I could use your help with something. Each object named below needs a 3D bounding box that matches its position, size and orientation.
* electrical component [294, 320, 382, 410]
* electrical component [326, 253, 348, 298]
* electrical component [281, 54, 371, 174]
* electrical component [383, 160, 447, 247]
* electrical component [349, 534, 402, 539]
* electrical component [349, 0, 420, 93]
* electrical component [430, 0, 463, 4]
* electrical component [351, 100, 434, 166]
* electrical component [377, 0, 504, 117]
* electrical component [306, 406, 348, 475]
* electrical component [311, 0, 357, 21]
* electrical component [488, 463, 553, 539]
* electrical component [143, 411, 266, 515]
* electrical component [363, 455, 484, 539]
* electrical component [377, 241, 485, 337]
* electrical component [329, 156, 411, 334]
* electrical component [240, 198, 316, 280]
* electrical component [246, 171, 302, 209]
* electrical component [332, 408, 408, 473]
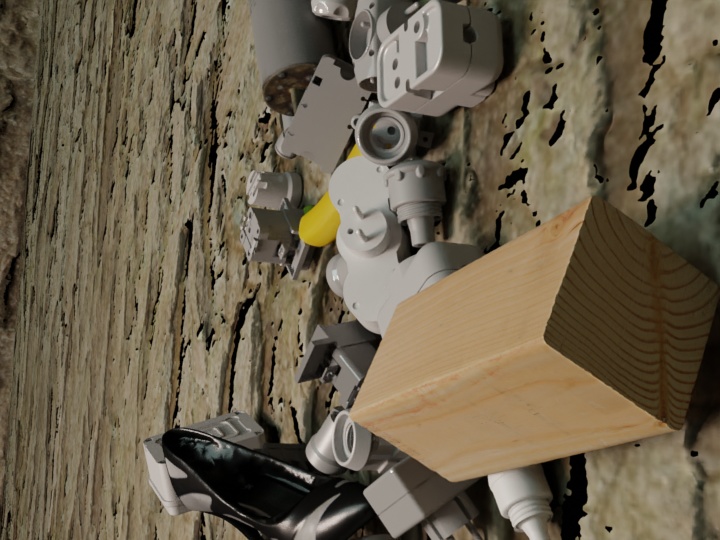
[{"bbox_3d":[-0.006,0.075,0.849,0.063,0.081,0.042,48,131,33],"label":"electrical component"},{"bbox_3d":[0.000,0.000,0.891,0.046,0.040,0.040,-25,63,55],"label":"electrical component"},{"bbox_3d":[-0.028,-0.136,0.932,0.089,0.050,0.055,-63,7,13],"label":"electrical component"},{"bbox_3d":[0.044,-0.049,0.806,0.048,0.048,0.062,-25,70,61],"label":"electrical component"},{"bbox_3d":[0.006,0.248,0.824,0.079,0.043,0.077,-42,48,54],"label":"electrical component"},{"bbox_3d":[0.028,-0.191,0.864,0.079,0.044,0.077,-19,69,62],"label":"electrical component"},{"bbox_3d":[0.074,-0.224,0.776,0.081,0.043,0.043,-52,40,48],"label":"electrical component"},{"bbox_3d":[0.023,-0.106,0.832,0.055,0.066,0.048,-54,-22,-74],"label":"electrical component"},{"bbox_3d":[0.060,-0.149,0.773,0.095,0.059,0.053,-25,62,61],"label":"electrical component"},{"bbox_3d":[-0.019,0.142,0.902,0.046,0.040,0.040,-62,33,28],"label":"electrical component"},{"bbox_3d":[-0.020,-0.260,0.977,0.043,0.043,0.062,22,104,63],"label":"electrical component"},{"bbox_3d":[0.102,0.144,0.658,0.035,0.035,0.061,-59,39,42],"label":"electrical component"},{"bbox_3d":[-0.152,0.192,1.075,0.078,0.113,0.057,25,127,63],"label":"electrical component"},{"bbox_3d":[0.055,0.159,0.726,0.076,0.066,0.047,54,141,12],"label":"electrical component"},{"bbox_3d":[0.054,0.026,0.757,0.095,0.054,0.059,-59,36,42],"label":"electrical component"},{"bbox_3d":[0.007,-0.026,0.825,0.073,0.052,0.138,53,-154,-66],"label":"electrical component"},{"bbox_3d":[-0.079,-0.031,1.031,0.081,0.064,0.042,62,139,48],"label":"electrical component"},{"bbox_3d":[-0.086,-0.080,1.074,0.040,0.046,0.040,-21,66,62],"label":"electrical component"},{"bbox_3d":[0.012,0.129,0.822,0.066,0.055,0.048,-57,37,44],"label":"electrical component"}]
